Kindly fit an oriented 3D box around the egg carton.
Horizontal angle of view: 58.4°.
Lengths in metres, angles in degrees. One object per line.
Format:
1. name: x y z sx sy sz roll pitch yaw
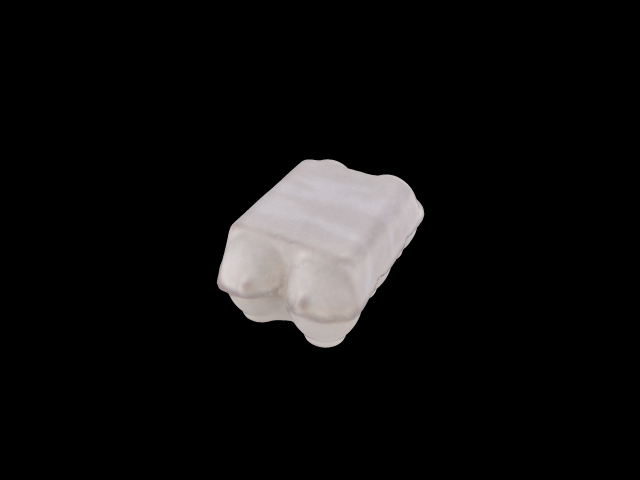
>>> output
1. egg carton: 0.004 0.001 0.400 0.107 0.069 0.150 17 41 21
